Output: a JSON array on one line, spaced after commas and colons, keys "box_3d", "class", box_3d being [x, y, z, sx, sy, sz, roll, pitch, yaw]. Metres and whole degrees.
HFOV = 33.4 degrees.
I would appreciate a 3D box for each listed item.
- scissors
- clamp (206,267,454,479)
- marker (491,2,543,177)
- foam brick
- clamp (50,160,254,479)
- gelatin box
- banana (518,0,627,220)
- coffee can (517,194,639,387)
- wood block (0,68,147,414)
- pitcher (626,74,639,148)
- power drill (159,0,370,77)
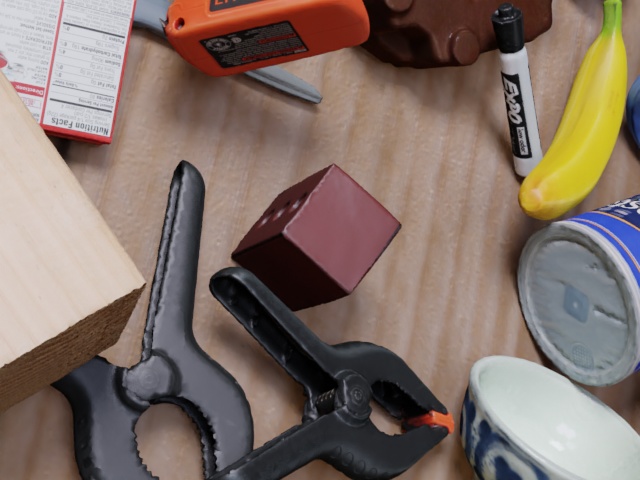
[{"box_3d": [-0.088, -0.144, 0.618, 0.201, 0.016, 0.096, 10, 74, -23], "class": "scissors"}, {"box_3d": [0.004, 0.079, 0.579, 0.171, 0.039, 0.120, 11, 69, -44], "class": "clamp"}, {"box_3d": [0.123, -0.092, 0.663, 0.020, 0.020, 0.121, -40, 133, -27], "class": "marker"}, {"box_3d": [-0.004, 0.001, 0.589, 0.051, 0.078, 0.053, 43, 64, -12], "class": "foam brick"}, {"box_3d": [-0.103, 0.074, 0.550, 0.164, 0.036, 0.210, -18, 82, -25], "class": "clamp"}, {"box_3d": [-0.141, -0.100, 0.566, 0.073, 0.030, 0.089, 10, 92, -22], "class": "gelatin box"}, {"box_3d": [0.164, -0.070, 0.687, 0.069, 0.037, 0.197, 58, 44, -35], "class": "banana"}, {"box_3d": [0.210, 0.021, 0.668, 0.140, 0.103, 0.103, -17, 86, -27], "class": "coffee can"}, {"box_3d": [-0.178, -0.027, 0.486, 0.090, 0.091, 0.206, -32, 81, -27], "class": "wood block"}, {"box_3d": [0.326, -0.135, 0.752, 0.149, 0.145, 0.242, 44, 67, 3], "class": "pitcher"}, {"box_3d": [-0.019, -0.191, 0.579, 0.185, 0.057, 0.187, -11, 69, 17], "class": "power drill"}]
